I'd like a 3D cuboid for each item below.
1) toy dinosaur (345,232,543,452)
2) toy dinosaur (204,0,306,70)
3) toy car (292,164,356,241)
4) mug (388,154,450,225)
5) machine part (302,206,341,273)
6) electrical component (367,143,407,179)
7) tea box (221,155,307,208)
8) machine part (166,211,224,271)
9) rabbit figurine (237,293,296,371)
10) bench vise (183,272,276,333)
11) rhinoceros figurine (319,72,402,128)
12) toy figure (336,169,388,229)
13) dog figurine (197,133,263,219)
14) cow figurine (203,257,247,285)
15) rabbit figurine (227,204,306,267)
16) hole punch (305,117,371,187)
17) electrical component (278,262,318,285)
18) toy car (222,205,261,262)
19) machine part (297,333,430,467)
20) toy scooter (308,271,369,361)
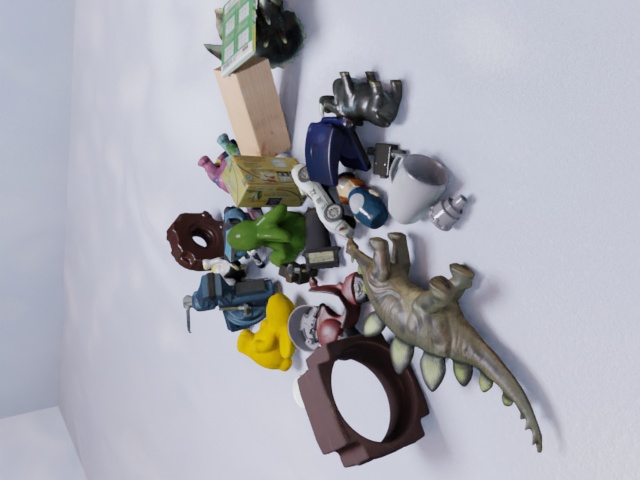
[{"bbox_3d":[0.179,0.130,0.873,0.472,0.105,0.198,40,130,44],"label":"toy dinosaur"},{"bbox_3d":[-0.164,-0.456,1.250,0.405,0.131,0.192,-14,82,58],"label":"toy dinosaur"},{"bbox_3d":[0.008,-0.076,1.078,0.056,0.073,0.202,-37,58,8],"label":"toy car"},{"bbox_3d":[0.150,-0.085,0.903,0.110,0.081,0.107,50,138,30],"label":"mug"},{"bbox_3d":[-0.002,-0.003,1.116,0.039,0.084,0.139,71,-172,-68],"label":"machine part"},{"bbox_3d":[0.119,-0.144,0.981,0.094,0.021,0.063,20,109,49],"label":"electrical component"},{"bbox_3d":[-0.114,-0.125,1.160,0.068,0.169,0.098,-57,50,38],"label":"tea box"},{"bbox_3d":[-0.321,0.002,1.439,0.056,0.179,0.179,-46,58,41],"label":"machine part"},{"bbox_3d":[-0.098,0.206,1.210,0.163,0.122,0.173,38,121,38],"label":"rabbit figurine"},{"bbox_3d":[-0.215,0.168,1.316,0.240,0.224,0.129,92,156,-55],"label":"bench vise"},{"bbox_3d":[0.073,-0.256,0.999,0.191,0.073,0.112,25,123,46],"label":"rhinoceros figurine"},{"bbox_3d":[0.072,-0.084,1.022,0.064,0.057,0.155,-40,53,2],"label":"toy figure"},{"bbox_3d":[-0.182,-0.139,1.302,0.108,0.191,0.219,-44,81,2],"label":"dog figurine"},{"bbox_3d":[-0.225,0.082,1.374,0.098,0.167,0.068,-15,76,9],"label":"cow figurine"},{"bbox_3d":[-0.111,-0.006,1.167,0.159,0.170,0.121,-27,73,51],"label":"rabbit figurine"},{"bbox_3d":[0.019,-0.165,1.002,0.115,0.092,0.142,64,165,-24],"label":"hole punch"},{"bbox_3d":[-0.041,0.064,1.148,0.078,0.102,0.045,28,111,37],"label":"electrical component"},{"bbox_3d":[-0.185,-0.017,1.313,0.162,0.103,0.109,-110,26,-60],"label":"toy car"},{"bbox_3d":[0.074,0.271,0.929,0.087,0.201,0.201,-45,59,47],"label":"machine part"},{"bbox_3d":[0.025,0.140,1.062,0.135,0.075,0.183,19,100,27],"label":"toy scooter"}]
